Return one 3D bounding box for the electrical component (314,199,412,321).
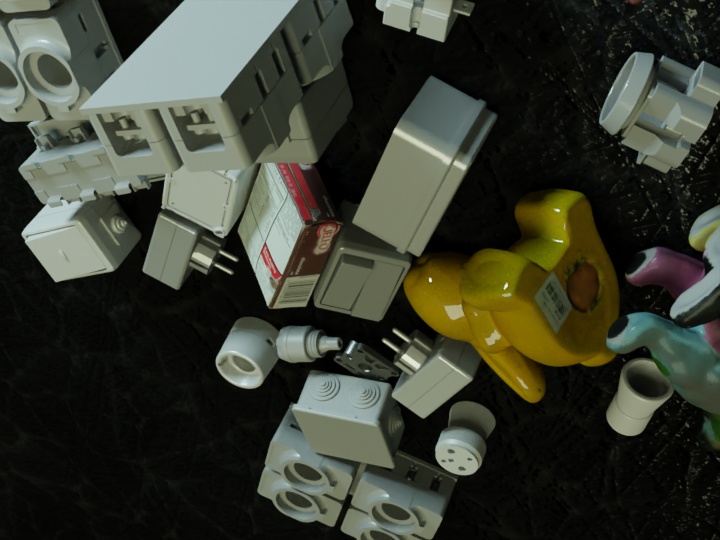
[{"bbox_3d":[0.000,0.000,0.887,0.062,0.061,0.096,13,138,-12],"label":"electrical component"}]

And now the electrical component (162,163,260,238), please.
[{"bbox_3d":[-0.121,-0.078,0.892,0.062,0.061,0.096,26,144,2],"label":"electrical component"}]

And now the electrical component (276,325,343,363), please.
[{"bbox_3d":[-0.046,0.069,1.005,0.061,0.035,0.035,-3,129,26],"label":"electrical component"}]

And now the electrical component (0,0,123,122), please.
[{"bbox_3d":[-0.269,-0.207,0.841,0.105,0.060,0.186,2,131,25],"label":"electrical component"}]

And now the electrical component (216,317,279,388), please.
[{"bbox_3d":[-0.107,0.081,1.038,0.055,0.047,0.055,14,135,15],"label":"electrical component"}]

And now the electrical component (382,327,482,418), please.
[{"bbox_3d":[0.055,0.078,0.954,0.076,0.047,0.083,36,136,-7],"label":"electrical component"}]

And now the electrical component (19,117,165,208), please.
[{"bbox_3d":[-0.227,-0.096,0.922,0.121,0.063,0.078,-7,126,31],"label":"electrical component"}]

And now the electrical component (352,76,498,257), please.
[{"bbox_3d":[0.048,-0.075,0.794,0.057,0.078,0.113,29,137,3],"label":"electrical component"}]

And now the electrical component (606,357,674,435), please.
[{"bbox_3d":[0.231,0.109,0.900,0.044,0.044,0.065,20,141,9],"label":"electrical component"}]

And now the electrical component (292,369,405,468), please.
[{"bbox_3d":[-0.008,0.142,1.032,0.100,0.048,0.099,8,146,20],"label":"electrical component"}]

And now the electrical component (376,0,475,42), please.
[{"bbox_3d":[0.045,-0.189,0.712,0.066,0.048,0.055,19,143,9],"label":"electrical component"}]

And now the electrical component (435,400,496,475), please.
[{"bbox_3d":[0.098,0.156,0.999,0.045,0.055,0.045,14,135,15],"label":"electrical component"}]

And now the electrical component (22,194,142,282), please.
[{"bbox_3d":[-0.255,-0.031,0.998,0.096,0.061,0.061,-9,125,33],"label":"electrical component"}]

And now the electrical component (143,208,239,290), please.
[{"bbox_3d":[-0.144,-0.020,0.962,0.076,0.047,0.083,28,136,0],"label":"electrical component"}]

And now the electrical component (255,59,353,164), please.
[{"bbox_3d":[-0.052,-0.115,0.792,0.062,0.096,0.061,3,131,24],"label":"electrical component"}]

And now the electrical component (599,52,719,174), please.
[{"bbox_3d":[0.194,-0.107,0.705,0.057,0.058,0.078,25,137,0],"label":"electrical component"}]

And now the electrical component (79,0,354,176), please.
[{"bbox_3d":[-0.087,-0.136,0.724,0.105,0.186,0.060,0,130,27],"label":"electrical component"}]

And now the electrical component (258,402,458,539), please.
[{"bbox_3d":[-0.007,0.226,1.113,0.186,0.060,0.105,23,136,5],"label":"electrical component"}]
